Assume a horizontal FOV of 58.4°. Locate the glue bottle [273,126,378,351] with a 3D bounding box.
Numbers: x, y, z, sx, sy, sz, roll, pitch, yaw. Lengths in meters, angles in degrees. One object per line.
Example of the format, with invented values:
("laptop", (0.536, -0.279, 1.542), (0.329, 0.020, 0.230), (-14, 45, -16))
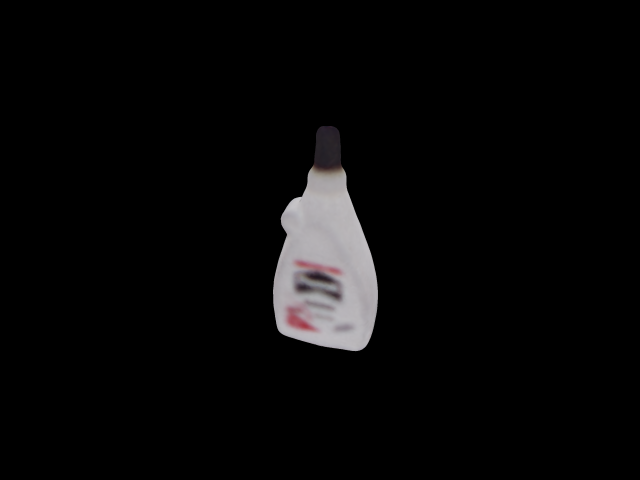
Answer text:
("glue bottle", (0.004, 0.001, 0.400), (0.078, 0.173, 0.037), (8, 35, 11))
